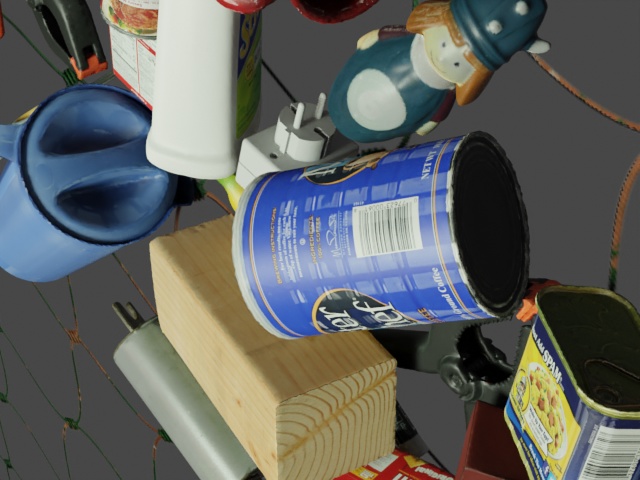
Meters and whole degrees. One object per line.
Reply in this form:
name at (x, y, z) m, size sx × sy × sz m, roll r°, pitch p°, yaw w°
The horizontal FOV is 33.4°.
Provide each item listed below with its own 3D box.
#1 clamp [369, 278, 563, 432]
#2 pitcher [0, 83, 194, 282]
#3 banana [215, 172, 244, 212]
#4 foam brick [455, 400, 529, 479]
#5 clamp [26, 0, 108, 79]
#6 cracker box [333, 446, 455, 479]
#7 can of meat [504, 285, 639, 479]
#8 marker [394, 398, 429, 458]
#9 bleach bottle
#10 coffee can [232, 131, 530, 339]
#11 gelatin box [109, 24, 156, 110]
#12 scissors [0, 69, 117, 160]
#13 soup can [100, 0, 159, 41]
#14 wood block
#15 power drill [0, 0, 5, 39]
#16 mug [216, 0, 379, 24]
clamp at (0.090, 0.078, 0.691) m, size 0.165 × 0.036 × 0.210 m, roll 44°, pitch 144°, yaw 19°
pitcher at (-0.231, -0.039, 0.930) m, size 0.149 × 0.144 × 0.243 m, roll 55°, pitch 150°, yaw -5°
banana at (0.001, 0.003, 0.736) m, size 0.198 × 0.069 × 0.037 m, roll 29°, pitch 92°, yaw 30°
foam brick at (0.122, 0.141, 0.641) m, size 0.078 × 0.053 × 0.051 m, roll 17°, pitch 136°, yaw 7°
clamp at (-0.228, -0.218, 0.887) m, size 0.171 × 0.039 × 0.120 m, roll 54°, pitch 159°, yaw 10°
cracker box at (0.060, 0.248, 0.797) m, size 0.164 × 0.072 × 0.213 m, roll 17°, pitch 135°, yaw 47°
can of meat at (0.141, 0.088, 0.568) m, size 0.102 × 0.057 × 0.084 m, roll -104°, pitch 20°, yaw -55°
marker at (0.041, 0.109, 0.793) m, size 0.121 × 0.020 × 0.020 m, roll 57°, pitch 146°, yaw 5°
bleach bottle at (-0.067, -0.167, 0.667) m, size 0.068 × 0.102 × 0.251 m, roll 12°, pitch 130°, yaw 6°
coffee can at (0.035, 0.000, 0.612) m, size 0.141 × 0.102 × 0.103 m, roll -9°, pitch 108°, yaw 32°
gelatin box at (-0.128, -0.144, 0.815) m, size 0.073 × 0.030 × 0.089 m, roll 43°, pitch 149°, yaw 24°
scissors at (-0.238, -0.109, 0.940) m, size 0.016 × 0.096 × 0.202 m, roll 52°, pitch 152°, yaw -20°
soup can at (-0.115, -0.198, 0.732) m, size 0.069 × 0.068 × 0.102 m, roll 42°, pitch 141°, yaw 25°
wood block at (-0.039, 0.073, 0.765) m, size 0.206 × 0.090 × 0.090 m, roll 45°, pitch 145°, yaw 46°
power drill at (-0.355, -0.251, 0.992) m, size 0.188 × 0.057 × 0.184 m, roll 45°, pitch 149°, yaw 37°
mug at (-0.015, -0.171, 0.589) m, size 0.082 × 0.117 × 0.093 m, roll 41°, pitch 173°, yaw 35°
